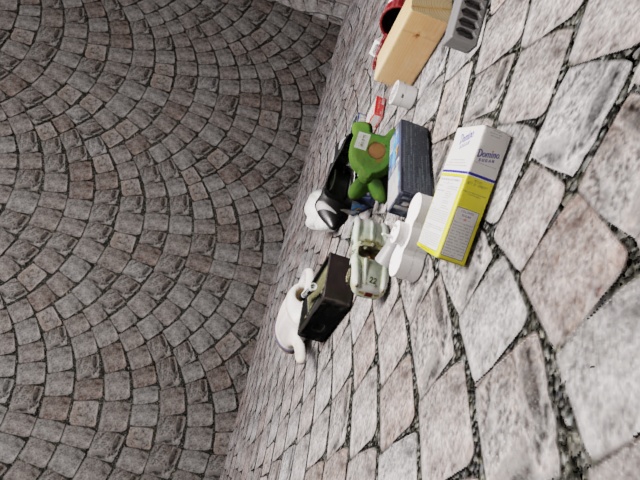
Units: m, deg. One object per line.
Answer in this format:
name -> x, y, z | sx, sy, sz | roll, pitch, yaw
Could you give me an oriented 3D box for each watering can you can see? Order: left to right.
watering can -> -0.065, 0.239, 1.434 | 0.356, 0.104, 0.219 | -83, 13, -49

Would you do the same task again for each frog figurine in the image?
frog figurine -> 0.005, -0.079, 1.575 | 0.135, 0.122, 0.163 | -45, 11, 30
